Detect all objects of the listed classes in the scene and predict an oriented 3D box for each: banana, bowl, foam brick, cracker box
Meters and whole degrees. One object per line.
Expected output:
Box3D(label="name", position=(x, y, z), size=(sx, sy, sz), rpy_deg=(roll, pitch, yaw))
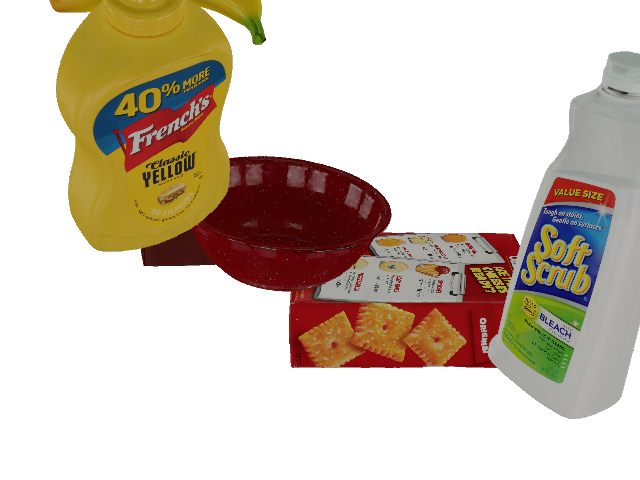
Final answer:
Box3D(label="banana", position=(-0.130, -0.210, 0.899), size=(0.198, 0.069, 0.037), rpy_deg=(11, -41, 16))
Box3D(label="bowl", position=(-0.030, -0.007, 0.801), size=(0.162, 0.055, 0.162), rpy_deg=(6, 26, -3))
Box3D(label="foam brick", position=(-0.149, -0.007, 1.122), size=(0.078, 0.051, 0.053), rpy_deg=(-1, 25, -13))
Box3D(label="cracker box", position=(0.080, 0.052, 0.965), size=(0.213, 0.072, 0.164), rpy_deg=(1, 22, 0))

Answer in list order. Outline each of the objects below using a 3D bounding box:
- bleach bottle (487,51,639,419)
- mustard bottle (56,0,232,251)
Box3D(label="bleach bottle", position=(0.178, -0.006, 0.717), size=(0.068, 0.251, 0.103), rpy_deg=(-16, 36, -29))
Box3D(label="mustard bottle", position=(-0.094, -0.077, 0.579), size=(0.096, 0.058, 0.192), rpy_deg=(-24, -31, -23))
